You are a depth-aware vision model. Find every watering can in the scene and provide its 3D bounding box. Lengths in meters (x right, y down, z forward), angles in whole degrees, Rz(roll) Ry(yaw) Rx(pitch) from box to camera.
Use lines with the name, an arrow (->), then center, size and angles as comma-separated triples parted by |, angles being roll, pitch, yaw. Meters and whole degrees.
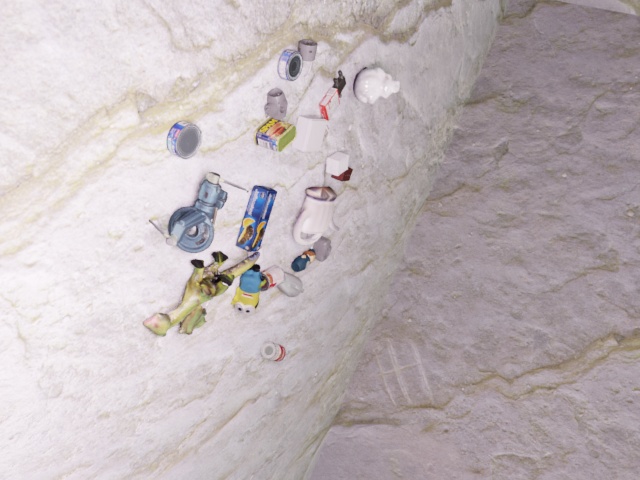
watering can -> 0.006, -0.098, 1.939 | 0.350, 0.104, 0.221 | -18, 128, -60

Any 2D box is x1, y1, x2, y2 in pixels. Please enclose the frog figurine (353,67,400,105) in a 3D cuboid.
frog figurine -> 0.207, -0.562, 1.893 | 0.122, 0.160, 0.137 | 5, 106, -64

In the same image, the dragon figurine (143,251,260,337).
dragon figurine -> -0.331, 0.167, 1.487 | 0.413, 0.123, 0.239 | -18, 145, -59
